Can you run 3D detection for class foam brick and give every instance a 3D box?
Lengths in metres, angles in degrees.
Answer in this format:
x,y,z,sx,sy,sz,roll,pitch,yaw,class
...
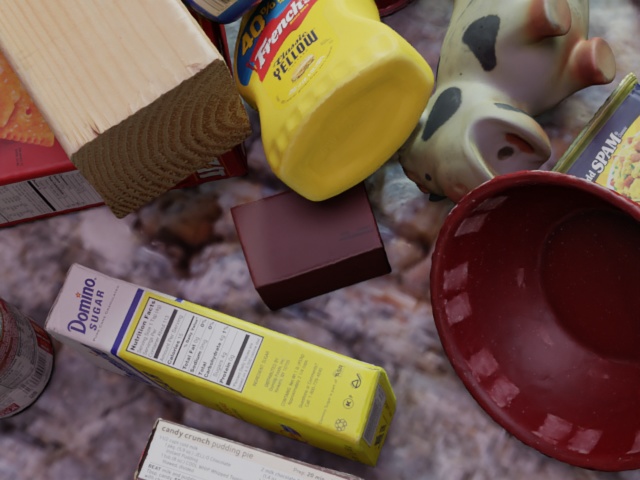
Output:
x,y,z,sx,sy,sz,roll,pitch,yaw,class
-0.004,0.001,0.614,0.078,0.051,0.053,-17,70,2,foam brick

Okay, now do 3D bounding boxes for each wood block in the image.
x,y,z,sx,sy,sz,roll,pitch,yaw,class
-0.134,-0.127,0.583,0.091,0.090,0.206,-33,70,-5,wood block

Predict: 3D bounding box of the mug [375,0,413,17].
x,y,z,sx,sy,sz,roll,pitch,yaw,class
0.020,-0.209,0.669,0.093,0.081,0.117,-24,69,0,mug

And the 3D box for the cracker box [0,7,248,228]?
x,y,z,sx,sy,sz,roll,pitch,yaw,class
-0.165,-0.104,0.664,0.214,0.072,0.164,-12,69,3,cracker box

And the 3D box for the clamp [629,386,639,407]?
x,y,z,sx,sy,sz,roll,pitch,yaw,class
0.248,0.043,0.567,0.120,0.039,0.171,23,78,18,clamp

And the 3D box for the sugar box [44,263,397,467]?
x,y,z,sx,sy,sz,roll,pitch,yaw,class
-0.050,0.069,0.574,0.176,0.093,0.048,15,73,14,sugar box

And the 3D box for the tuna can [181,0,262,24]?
x,y,z,sx,sy,sz,roll,pitch,yaw,class
-0.064,-0.167,0.611,0.034,0.086,0.086,-33,66,26,tuna can

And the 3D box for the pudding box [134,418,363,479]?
x,y,z,sx,sy,sz,roll,pitch,yaw,class
-0.030,0.131,0.550,0.113,0.090,0.039,13,72,12,pudding box

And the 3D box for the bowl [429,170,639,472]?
x,y,z,sx,sy,sz,roll,pitch,yaw,class
0.136,0.034,0.546,0.162,0.162,0.055,45,46,20,bowl

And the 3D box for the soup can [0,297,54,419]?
x,y,z,sx,sy,sz,roll,pitch,yaw,class
-0.197,0.059,0.594,0.068,0.102,0.068,-3,70,7,soup can

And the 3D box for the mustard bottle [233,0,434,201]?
x,y,z,sx,sy,sz,roll,pitch,yaw,class
-0.006,-0.108,0.620,0.096,0.058,0.192,-46,34,16,mustard bottle

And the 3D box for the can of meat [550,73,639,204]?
x,y,z,sx,sy,sz,roll,pitch,yaw,class
0.177,-0.028,0.595,0.084,0.057,0.102,37,80,16,can of meat
